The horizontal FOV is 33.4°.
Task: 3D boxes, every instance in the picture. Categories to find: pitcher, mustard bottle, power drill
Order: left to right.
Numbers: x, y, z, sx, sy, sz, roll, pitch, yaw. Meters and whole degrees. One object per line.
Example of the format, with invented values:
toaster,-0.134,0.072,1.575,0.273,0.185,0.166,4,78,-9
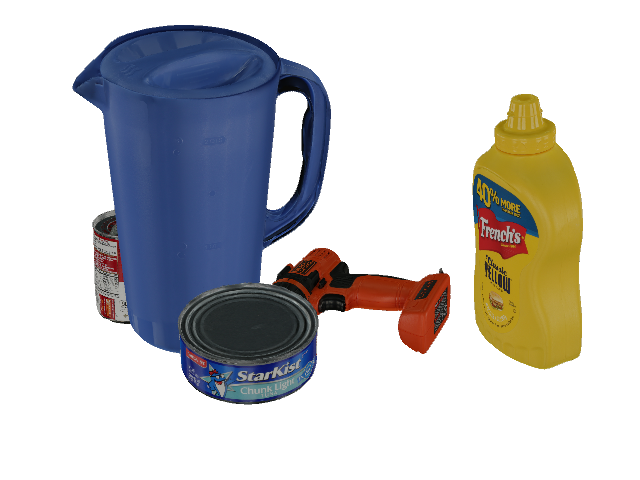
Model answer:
pitcher,-0.090,-0.035,0.832,0.149,0.243,0.144,23,38,27
power drill,0.033,0.069,1.137,0.188,0.057,0.184,10,29,22
mustard bottle,0.145,-0.011,0.755,0.058,0.192,0.096,-16,29,-19

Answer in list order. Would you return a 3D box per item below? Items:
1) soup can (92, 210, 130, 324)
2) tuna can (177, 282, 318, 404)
soup can,-0.201,0.027,1.108,0.068,0.102,0.068,2,26,-1
tuna can,-0.044,0.063,0.656,0.086,0.034,0.086,1,30,-1
